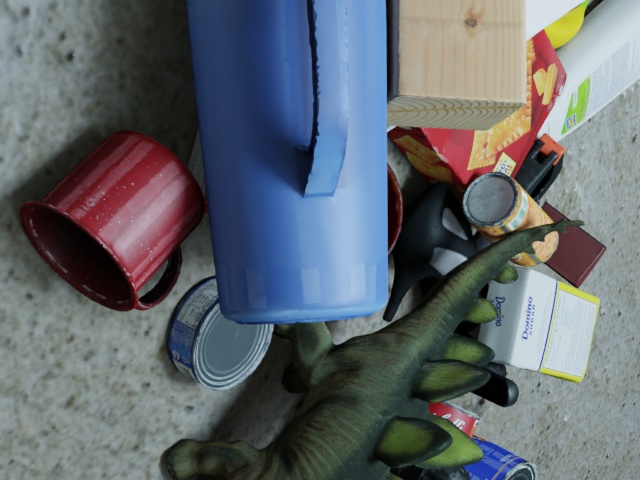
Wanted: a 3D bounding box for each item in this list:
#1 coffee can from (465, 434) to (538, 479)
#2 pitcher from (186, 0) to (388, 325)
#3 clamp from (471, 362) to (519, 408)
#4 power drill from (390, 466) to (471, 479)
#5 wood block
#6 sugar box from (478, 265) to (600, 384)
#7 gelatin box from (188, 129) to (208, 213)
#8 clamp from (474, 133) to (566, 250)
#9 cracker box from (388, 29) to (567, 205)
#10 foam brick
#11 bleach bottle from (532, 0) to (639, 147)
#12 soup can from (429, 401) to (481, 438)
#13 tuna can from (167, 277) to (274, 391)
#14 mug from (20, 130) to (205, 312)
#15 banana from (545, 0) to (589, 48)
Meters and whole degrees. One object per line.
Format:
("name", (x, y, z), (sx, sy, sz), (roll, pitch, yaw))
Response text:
("coffee can", (0.139, 0.246, 1.108), (0.102, 0.140, 0.103), (-28, 129, -40))
("pitcher", (-0.015, -0.071, 0.670), (0.149, 0.145, 0.243), (-2, 88, -60))
("clamp", (0.139, 0.131, 1.053), (0.209, 0.165, 0.036), (2, 95, -62))
("power drill", (0.016, 0.220, 0.920), (0.187, 0.185, 0.057), (-45, 139, -12))
("wood block", (0.085, -0.187, 0.732), (0.090, 0.090, 0.206), (2, 84, -9))
("sugar box", (0.216, 0.084, 1.050), (0.175, 0.048, 0.093), (20, 81, -50))
("gelatin box", (-0.060, -0.063, 0.783), (0.073, 0.030, 0.089), (1, 108, -51))
("clamp", (0.193, -0.032, 1.077), (0.120, 0.039, 0.172), (-41, 158, -34))
("cracker box", (0.131, -0.141, 0.944), (0.164, 0.072, 0.213), (-60, 143, -9))
("foam brick", (0.248, 0.006, 1.092), (0.051, 0.078, 0.053), (-52, 165, 5))
("bleach bottle", (0.260, -0.165, 1.102), (0.250, 0.068, 0.102), (-38, 138, -30))
("soup can", (0.105, 0.205, 1.039), (0.068, 0.069, 0.102), (34, 79, -53))
("tuna can", (-0.077, 0.072, 0.831), (0.085, 0.034, 0.086), (-27, 129, -41))
("mug", (-0.123, -0.007, 0.682), (0.081, 0.093, 0.117), (-50, 132, -29))
("banana", (0.207, -0.223, 1.030), (0.197, 0.037, 0.069), (1, 90, -53))
